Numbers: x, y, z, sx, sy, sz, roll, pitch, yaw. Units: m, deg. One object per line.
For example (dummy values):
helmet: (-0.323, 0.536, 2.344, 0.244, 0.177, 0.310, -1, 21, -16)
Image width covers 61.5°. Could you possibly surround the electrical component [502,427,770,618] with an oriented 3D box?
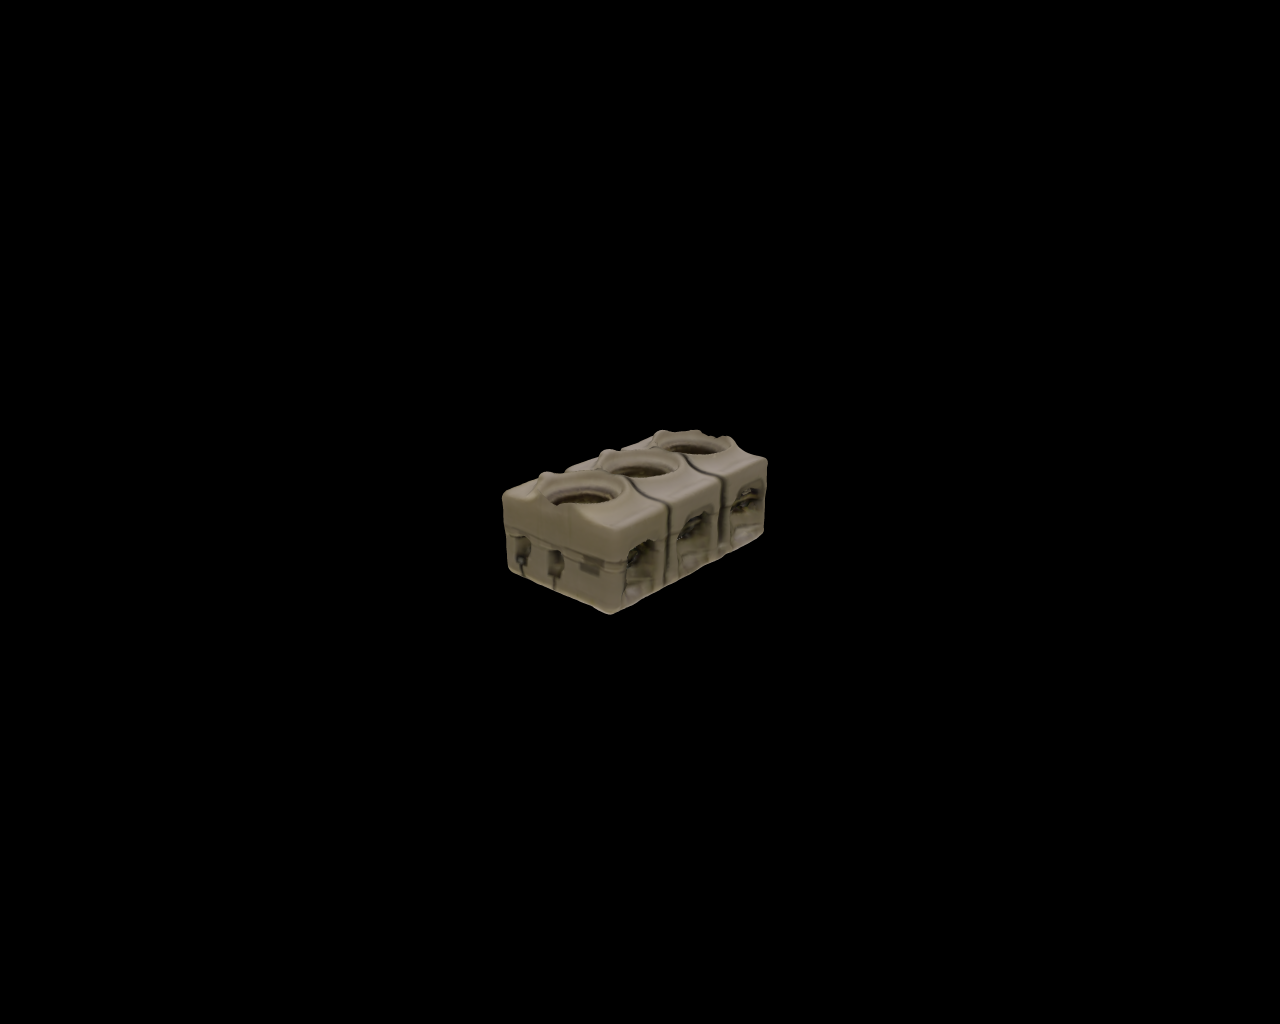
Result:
electrical component: (0.001, -0.003, 0.650, 0.089, 0.061, 0.150, 17, 28, 37)
